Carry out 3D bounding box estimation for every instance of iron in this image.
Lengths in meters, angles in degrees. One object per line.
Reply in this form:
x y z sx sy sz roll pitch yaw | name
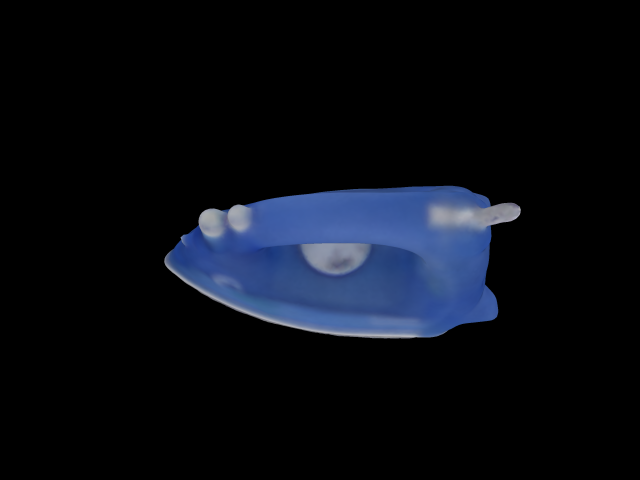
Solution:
0.004 0.001 0.400 0.258 0.141 0.118 0 73 0 | iron
